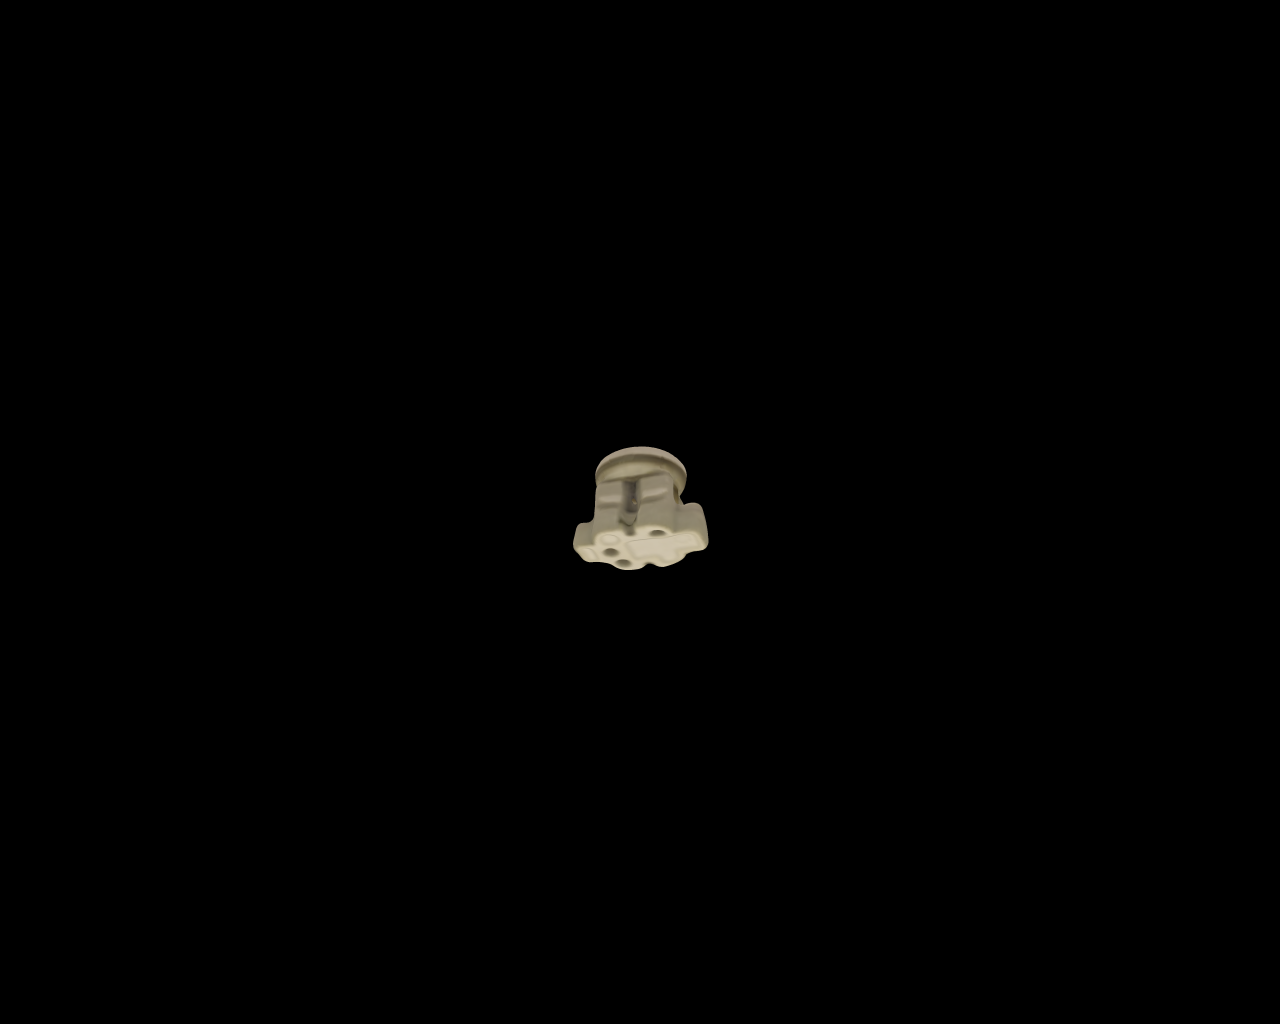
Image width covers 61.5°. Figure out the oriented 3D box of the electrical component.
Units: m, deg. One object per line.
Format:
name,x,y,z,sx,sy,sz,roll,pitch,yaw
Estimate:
electrical component,0.001,-0.003,0.650,0.078,0.057,0.058,-8,-32,14
